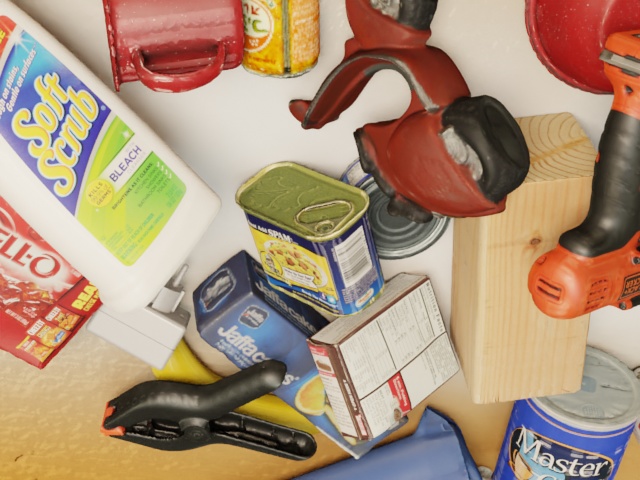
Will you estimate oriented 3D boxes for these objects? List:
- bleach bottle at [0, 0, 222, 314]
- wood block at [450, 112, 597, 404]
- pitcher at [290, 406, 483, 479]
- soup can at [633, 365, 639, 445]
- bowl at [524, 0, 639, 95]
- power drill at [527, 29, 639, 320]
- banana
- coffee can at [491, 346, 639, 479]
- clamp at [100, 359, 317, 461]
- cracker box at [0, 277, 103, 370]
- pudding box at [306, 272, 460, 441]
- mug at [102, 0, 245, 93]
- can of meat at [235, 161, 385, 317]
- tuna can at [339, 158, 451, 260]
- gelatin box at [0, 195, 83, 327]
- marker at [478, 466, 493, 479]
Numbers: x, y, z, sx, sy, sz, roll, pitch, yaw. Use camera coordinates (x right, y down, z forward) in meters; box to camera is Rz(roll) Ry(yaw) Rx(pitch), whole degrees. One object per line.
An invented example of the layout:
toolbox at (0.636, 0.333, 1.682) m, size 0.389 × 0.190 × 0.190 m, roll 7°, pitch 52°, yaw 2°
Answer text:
bleach bottle at (-0.178, -0.071, 0.639) m, size 0.250 × 0.068 × 0.102 m, roll 44°, pitch 69°, yaw -22°
wood block at (0.155, 0.018, 0.819) m, size 0.090 × 0.090 × 0.206 m, roll -6°, pitch 126°, yaw -4°
pitcher at (0.034, 0.266, 0.945) m, size 0.243 × 0.149 × 0.145 m, roll -19°, pitch 131°, yaw 8°
soup can at (0.311, 0.164, 0.940) m, size 0.068 × 0.102 × 0.068 m, roll -5°, pitch 126°, yaw -7°
bowl at (0.225, -0.159, 0.726) m, size 0.162 × 0.055 × 0.162 m, roll -5°, pitch 126°, yaw -7°
power drill at (0.222, -0.044, 0.708) m, size 0.184 × 0.057 × 0.188 m, roll -15°, pitch 123°, yaw -43°
banana at (-0.075, 0.126, 0.888) m, size 0.070 × 0.037 × 0.197 m, roll -40°, pitch 122°, yaw 20°
coffee can at (0.213, 0.176, 0.932) m, size 0.102 × 0.103 × 0.140 m, roll 1°, pitch 125°, yaw -10°
clamp at (-0.086, 0.144, 0.848) m, size 0.172 × 0.039 × 0.120 m, roll -9°, pitch 130°, yaw 21°
cracker box at (-0.231, -0.027, 0.733) m, size 0.213 × 0.072 × 0.164 m, roll 34°, pitch 113°, yaw -27°
pudding box at (0.052, 0.090, 0.836) m, size 0.113 × 0.039 × 0.090 m, roll -33°, pitch 112°, yaw -35°
mug at (-0.090, -0.134, 0.656) m, size 0.081 × 0.117 × 0.093 m, roll -8°, pitch 139°, yaw -10°
can of meat at (-0.005, 0.001, 0.774) m, size 0.057 × 0.102 × 0.084 m, roll -41°, pitch 135°, yaw -28°
tuna can at (0.056, -0.027, 0.804) m, size 0.086 × 0.034 × 0.086 m, roll -4°, pitch 126°, yaw -7°
gelatin box at (-0.201, 0.006, 0.696) m, size 0.073 × 0.030 × 0.089 m, roll -40°, pitch 122°, yaw 16°
marker at (0.135, 0.267, 1.035) m, size 0.020 × 0.020 × 0.121 m, roll 13°, pitch 122°, yaw -18°
